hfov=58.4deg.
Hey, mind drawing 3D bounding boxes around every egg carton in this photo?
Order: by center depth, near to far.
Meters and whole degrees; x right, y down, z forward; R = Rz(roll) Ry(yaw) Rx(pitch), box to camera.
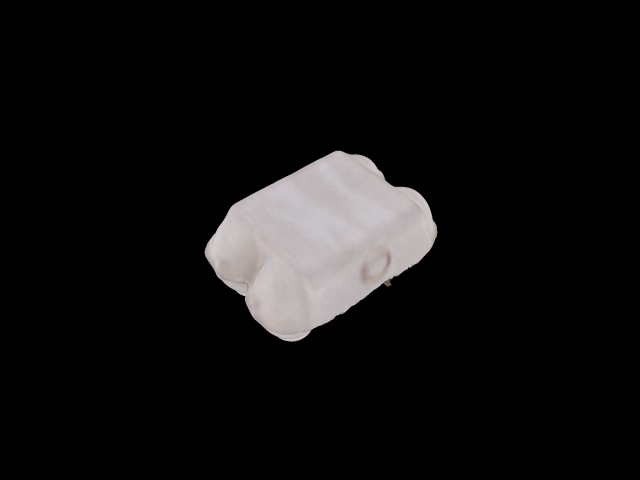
[{"bbox_3d":[0.004,0.001,0.400,0.150,0.069,0.107,-32,54,-27],"label":"egg carton"}]
